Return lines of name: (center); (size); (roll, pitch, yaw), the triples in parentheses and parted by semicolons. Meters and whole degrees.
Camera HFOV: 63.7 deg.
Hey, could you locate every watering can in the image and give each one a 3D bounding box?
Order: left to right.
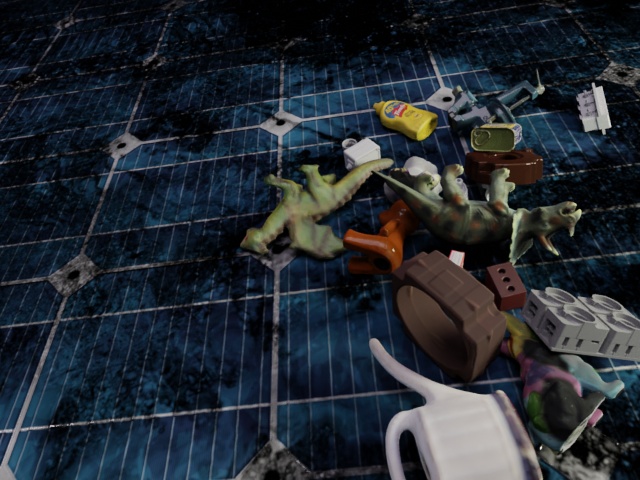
watering can: (0.208, 0.294, 0.824); (0.224, 0.101, 0.356); (-12, 52, -1)

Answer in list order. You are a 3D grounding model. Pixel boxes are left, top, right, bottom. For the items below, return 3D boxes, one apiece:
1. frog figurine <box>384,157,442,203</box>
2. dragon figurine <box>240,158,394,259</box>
frog figurine: (0.226, -0.137, 1.245); (0.137, 0.122, 0.161); (-10, 11, 13)
dragon figurine: (0.004, -0.061, 1.221); (0.410, 0.120, 0.247); (-14, 64, 1)
